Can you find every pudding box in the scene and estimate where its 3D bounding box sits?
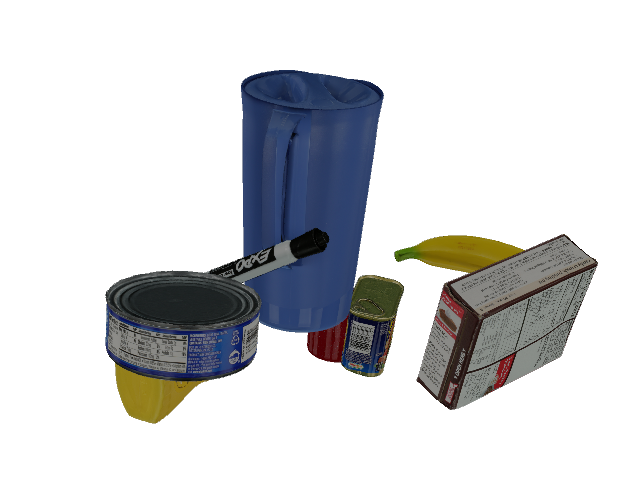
[{"bbox_3d":[0.123,0.054,0.706,0.113,0.090,0.039,-21,47,-33],"label":"pudding box"}]

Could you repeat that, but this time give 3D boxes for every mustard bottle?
[{"bbox_3d":[-0.127,0.101,1.077,0.058,0.096,0.191,10,23,26],"label":"mustard bottle"}]

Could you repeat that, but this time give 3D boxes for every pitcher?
[{"bbox_3d":[-0.019,-0.034,1.029,0.149,0.243,0.145,-9,27,-28],"label":"pitcher"}]

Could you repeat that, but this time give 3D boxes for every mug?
[{"bbox_3d":[0.034,0.122,1.490,0.117,0.081,0.093,17,23,30],"label":"mug"}]

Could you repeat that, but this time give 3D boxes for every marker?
[{"bbox_3d":[-0.045,0.017,0.815,0.121,0.020,0.020,-22,-10,28],"label":"marker"}]

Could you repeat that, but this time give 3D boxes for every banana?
[{"bbox_3d":[0.173,0.028,1.059,0.198,0.037,0.069,14,40,35],"label":"banana"}]

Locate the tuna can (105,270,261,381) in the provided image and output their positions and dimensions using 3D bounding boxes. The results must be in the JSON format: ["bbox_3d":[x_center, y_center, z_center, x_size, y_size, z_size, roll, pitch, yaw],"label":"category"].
[{"bbox_3d":[-0.076,0.047,0.594,0.086,0.034,0.086,5,17,-2],"label":"tuna can"}]

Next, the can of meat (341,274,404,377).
[{"bbox_3d":[0.061,0.102,1.273,0.057,0.084,0.102,13,26,8],"label":"can of meat"}]
